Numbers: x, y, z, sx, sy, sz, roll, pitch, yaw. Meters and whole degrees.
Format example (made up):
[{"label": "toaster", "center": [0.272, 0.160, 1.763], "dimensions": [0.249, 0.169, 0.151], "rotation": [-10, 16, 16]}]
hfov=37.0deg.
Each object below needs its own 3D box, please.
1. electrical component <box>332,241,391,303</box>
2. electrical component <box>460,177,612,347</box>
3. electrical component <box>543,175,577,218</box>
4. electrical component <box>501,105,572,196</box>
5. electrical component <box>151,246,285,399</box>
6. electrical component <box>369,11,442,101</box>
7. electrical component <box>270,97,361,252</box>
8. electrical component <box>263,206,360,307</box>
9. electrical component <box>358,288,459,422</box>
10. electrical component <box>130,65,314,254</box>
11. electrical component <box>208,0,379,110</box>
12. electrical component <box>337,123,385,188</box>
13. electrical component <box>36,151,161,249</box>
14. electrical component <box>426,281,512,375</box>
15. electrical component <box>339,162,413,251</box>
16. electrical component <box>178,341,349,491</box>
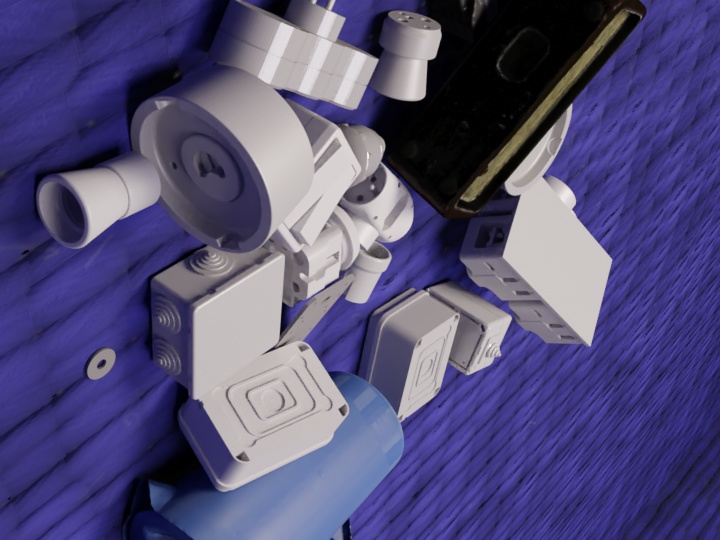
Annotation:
[{"label": "electrical component", "center": [0.000, 0.000, 0.924], "dimensions": [0.040, 0.040, 0.046], "rotation": [-13, 134, -55]}, {"label": "electrical component", "center": [0.181, -0.011, 1.103], "dimensions": [0.186, 0.060, 0.105], "rotation": [41, 59, -40]}, {"label": "electrical component", "center": [0.203, -0.040, 1.209], "dimensions": [0.073, 0.052, 0.138], "rotation": [-50, 152, -15]}, {"label": "electrical component", "center": [0.142, -0.131, 1.002], "dimensions": [0.108, 0.060, 0.108], "rotation": [-40, 148, -32]}, {"label": "electrical component", "center": [-0.103, 0.029, 0.769], "dimensions": [0.100, 0.048, 0.099], "rotation": [-34, 145, -39]}, {"label": "electrical component", "center": [0.034, -0.160, 0.805], "dimensions": [0.045, 0.045, 0.055], "rotation": [-23, 136, -49]}, {"label": "electrical component", "center": [-0.050, -0.059, 0.752], "dimensions": [0.096, 0.061, 0.061], "rotation": [-53, 153, -11]}, {"label": "electrical component", "center": [-0.038, -0.017, 0.821], "dimensions": [0.057, 0.058, 0.078], "rotation": [-33, 144, -36]}, {"label": "electrical component", "center": [0.045, 0.083, 1.067], "dimensions": [0.078, 0.057, 0.113], "rotation": [-30, 142, -43]}, {"label": "electrical component", "center": [-0.077, -0.071, 0.647], "dimensions": [0.060, 0.108, 0.108], "rotation": [-45, 151, -37]}, {"label": "electrical component", "center": [-0.033, -0.153, 0.691], "dimensions": [0.138, 0.052, 0.073], "rotation": [2, 116, -60]}, {"label": "electrical component", "center": [-0.003, -0.090, 0.820], "dimensions": [0.062, 0.048, 0.048], "rotation": [-27, 140, -57]}, {"label": "electrical component", "center": [-0.148, -0.044, 0.625], "dimensions": [0.065, 0.044, 0.044], "rotation": [-34, 145, -48]}, {"label": "electrical component", "center": [0.110, 0.061, 1.109], "dimensions": [0.061, 0.096, 0.061], "rotation": [-15, 131, -54]}, {"label": "electrical component", "center": [0.002, -0.042, 0.877], "dimensions": [0.079, 0.043, 0.077], "rotation": [-54, 153, -7]}, {"label": "electrical component", "center": [-0.077, 0.115, 0.846], "dimensions": [0.113, 0.078, 0.057], "rotation": [-20, 157, -36]}]
